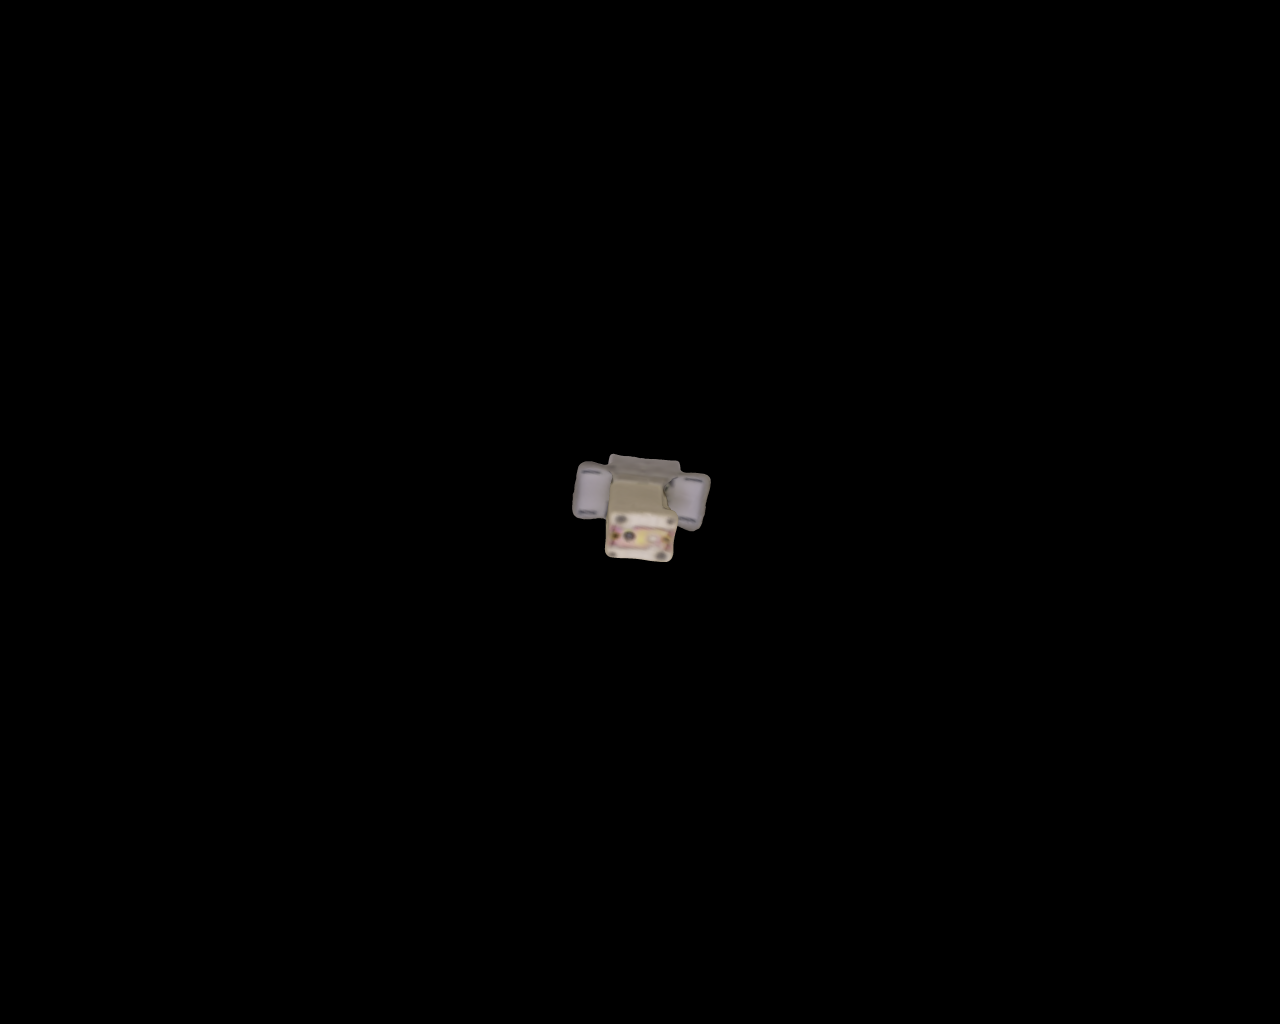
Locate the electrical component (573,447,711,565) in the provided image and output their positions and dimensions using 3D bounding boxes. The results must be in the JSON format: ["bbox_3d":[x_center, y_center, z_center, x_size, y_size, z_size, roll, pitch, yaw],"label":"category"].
[{"bbox_3d":[0.001,-0.003,0.650,0.081,0.042,0.064,5,37,-4],"label":"electrical component"}]
